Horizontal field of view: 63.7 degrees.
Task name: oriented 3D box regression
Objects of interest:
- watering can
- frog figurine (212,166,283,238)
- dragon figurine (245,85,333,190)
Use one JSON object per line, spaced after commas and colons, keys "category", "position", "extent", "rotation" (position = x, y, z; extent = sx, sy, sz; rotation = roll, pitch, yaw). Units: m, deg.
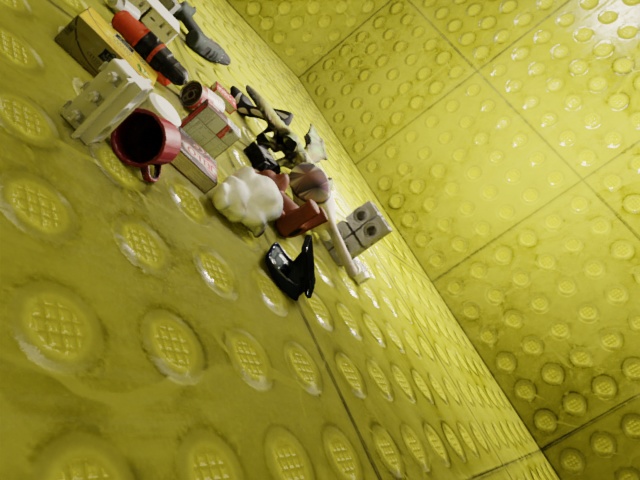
{"category": "watering can", "position": [0.004, -0.071, 1.416], "extent": [0.354, 0.104, 0.219], "rotation": [53, -16, 35]}
{"category": "frog figurine", "position": [-0.148, -0.089, 1.037], "extent": [0.157, 0.122, 0.140], "rotation": [52, 27, -62]}
{"category": "dragon figurine", "position": [-0.072, -0.306, 1.609], "extent": [0.245, 0.121, 0.410], "rotation": [-28, 93, -58]}
